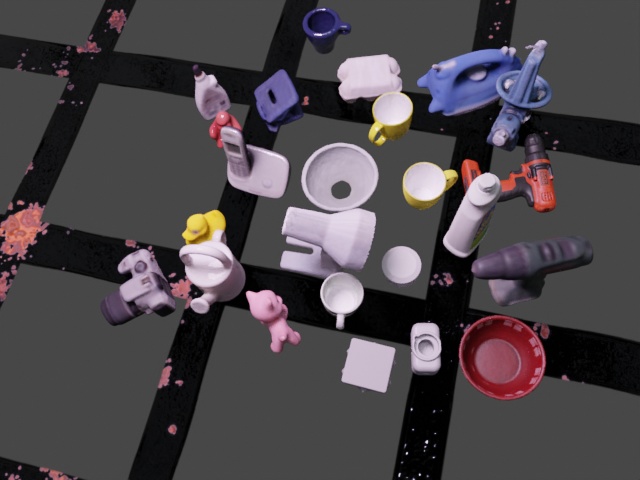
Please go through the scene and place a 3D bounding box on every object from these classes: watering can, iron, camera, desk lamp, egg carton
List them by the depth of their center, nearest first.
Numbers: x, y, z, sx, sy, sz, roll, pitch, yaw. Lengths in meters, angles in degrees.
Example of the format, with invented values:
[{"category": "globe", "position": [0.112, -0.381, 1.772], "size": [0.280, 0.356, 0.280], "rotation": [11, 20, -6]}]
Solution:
[{"category": "desk lamp", "position": [0.011, 0.004, 1.146], "size": [0.203, 0.214, 0.118], "rotation": [9, 70, 9]}, {"category": "watering can", "position": [-0.219, 0.061, 1.158], "size": [0.101, 0.194, 0.173], "rotation": [-15, 68, 0]}, {"category": "camera", "position": [-0.396, 0.108, 1.208], "size": [0.137, 0.101, 0.143], "rotation": [-28, 69, -5]}, {"category": "iron", "position": [0.359, -0.384, 1.299], "size": [0.258, 0.141, 0.118], "rotation": [-18, 68, -1]}, {"category": "egg carton", "position": [0.118, -0.382, 1.362], "size": [0.150, 0.069, 0.107], "rotation": [-6, 68, 4]}]

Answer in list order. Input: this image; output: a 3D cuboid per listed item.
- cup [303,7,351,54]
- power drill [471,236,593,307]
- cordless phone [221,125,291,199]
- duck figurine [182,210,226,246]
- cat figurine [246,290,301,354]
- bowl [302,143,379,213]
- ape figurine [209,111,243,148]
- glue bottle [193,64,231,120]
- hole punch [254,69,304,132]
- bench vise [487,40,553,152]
[{"category": "cup", "position": [0.021, -0.504, 1.405], "size": [0.117, 0.095, 0.092], "rotation": [9, 70, 9]}, {"category": "power drill", "position": [0.387, 0.060, 1.089], "size": [0.229, 0.208, 0.075], "rotation": [-15, 68, 0]}, {"category": "cordless phone", "position": [-0.142, -0.174, 1.245], "size": [0.147, 0.185, 0.094], "rotation": [14, 71, 11]}, {"category": "duck figurine", "position": [-0.258, -0.029, 1.255], "size": [0.077, 0.086, 0.105], "rotation": [39, 77, 18]}, {"category": "cat figurine", "position": [-0.096, 0.155, 1.150], "size": [0.067, 0.118, 0.127], "rotation": [-28, 69, -5]}, {"category": "bowl", "position": [0.046, -0.126, 1.267], "size": [0.167, 0.075, 0.167], "rotation": [-2, 69, 5]}, {"category": "ape figurine", "position": [-0.222, -0.268, 1.340], "size": [0.077, 0.092, 0.076], "rotation": [13, 71, 11]}, {"category": "glue bottle", "position": [-0.263, -0.350, 1.332], "size": [0.078, 0.173, 0.037], "rotation": [-30, 69, -6]}, {"category": "hole punch", "position": [-0.101, -0.329, 1.352], "size": [0.101, 0.091, 0.108], "rotation": [-24, 68, -3]}, {"category": "bench vise", "position": [0.435, -0.300, 1.217], "size": [0.121, 0.220, 0.207], "rotation": [8, 70, 9]}]
